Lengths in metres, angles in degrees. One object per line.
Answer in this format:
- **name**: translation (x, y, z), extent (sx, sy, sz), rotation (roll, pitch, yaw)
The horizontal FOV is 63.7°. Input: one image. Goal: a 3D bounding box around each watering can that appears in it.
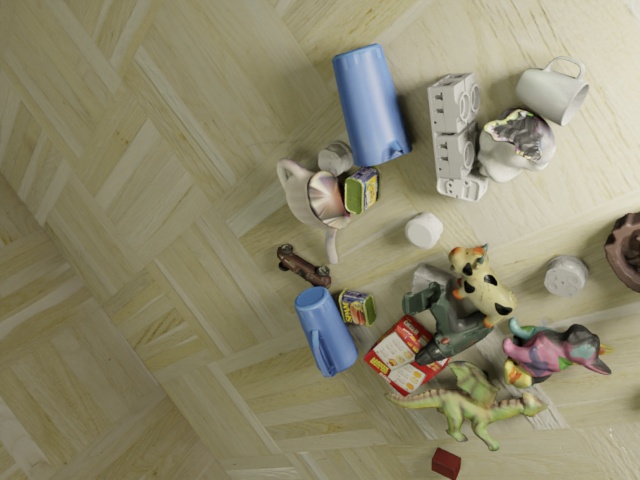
- **watering can**: translation (0.004, -0.068, 1.343), extent (0.343, 0.105, 0.224), rotation (58, 159, -18)

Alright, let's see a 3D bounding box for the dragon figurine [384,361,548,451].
- **dragon figurine**: translation (0.367, 0.399, 1.337), extent (0.411, 0.124, 0.238), rotation (11, 121, 19)

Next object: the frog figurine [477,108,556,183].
- **frog figurine**: translation (0.374, -0.174, 0.995), extent (0.138, 0.124, 0.157), rotation (21, 166, 17)
